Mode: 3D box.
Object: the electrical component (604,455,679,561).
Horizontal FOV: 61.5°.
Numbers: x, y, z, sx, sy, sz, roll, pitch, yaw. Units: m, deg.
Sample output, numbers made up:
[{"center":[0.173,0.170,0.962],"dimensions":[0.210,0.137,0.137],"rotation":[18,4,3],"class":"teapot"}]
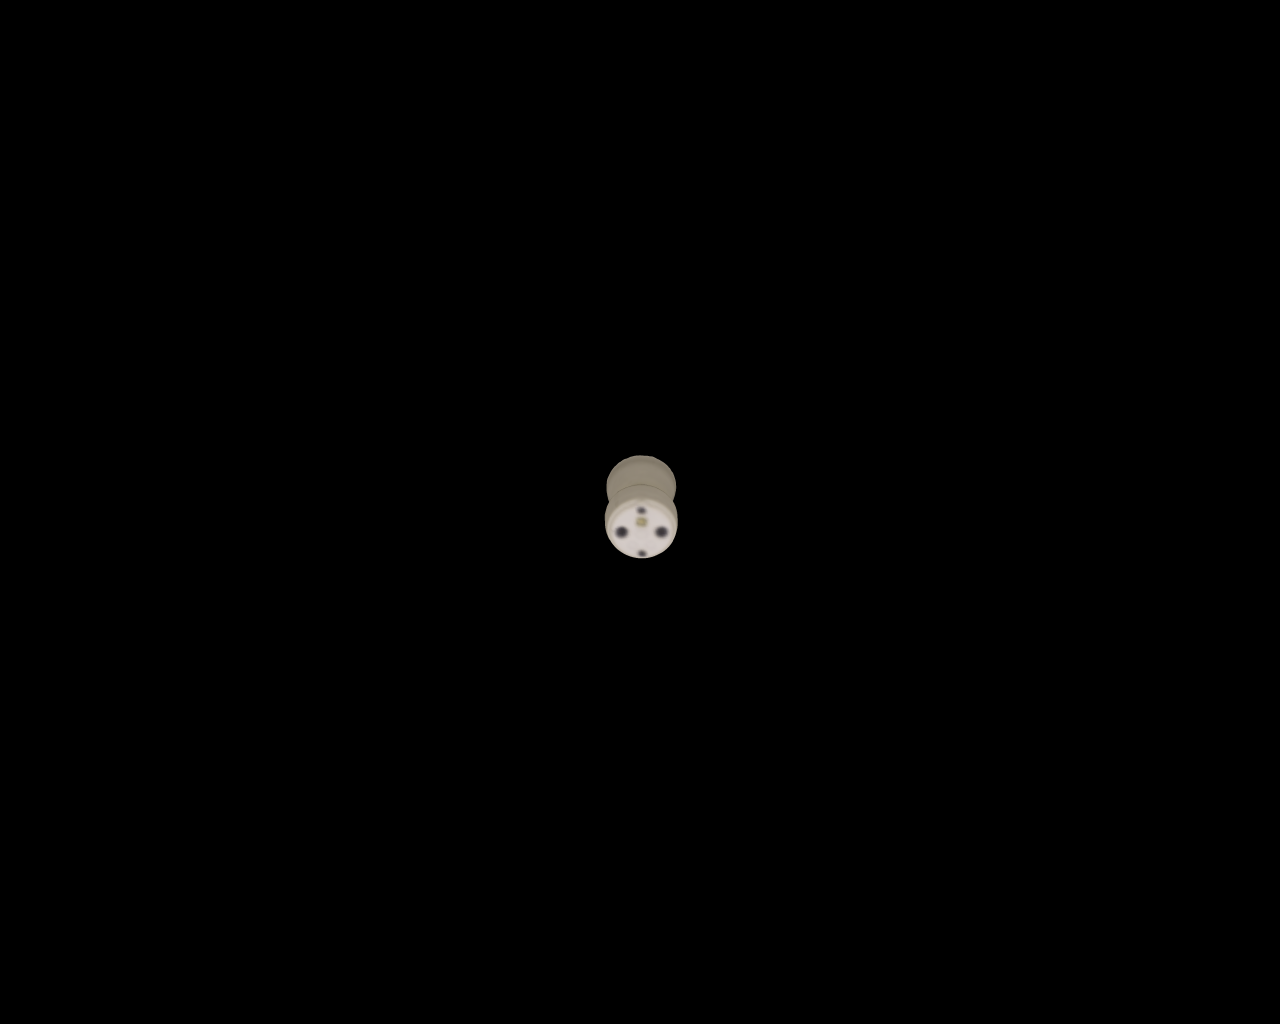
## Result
[{"center":[0.001,-0.003,0.650],"dimensions":[0.045,0.044,0.055],"rotation":[0,32,0],"class":"electrical component"}]
